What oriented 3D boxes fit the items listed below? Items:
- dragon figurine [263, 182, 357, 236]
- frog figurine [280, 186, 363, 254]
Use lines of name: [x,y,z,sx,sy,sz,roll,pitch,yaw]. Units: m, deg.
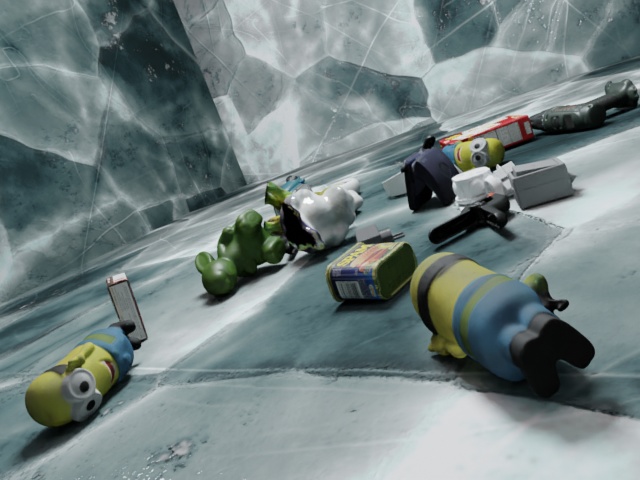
dragon figurine: [-0.023,-0.066,1.268,0.243,0.123,0.407,-2,-6,-6]
frog figurine: [0.003,-0.052,1.028,0.138,0.120,0.162,38,49,16]
